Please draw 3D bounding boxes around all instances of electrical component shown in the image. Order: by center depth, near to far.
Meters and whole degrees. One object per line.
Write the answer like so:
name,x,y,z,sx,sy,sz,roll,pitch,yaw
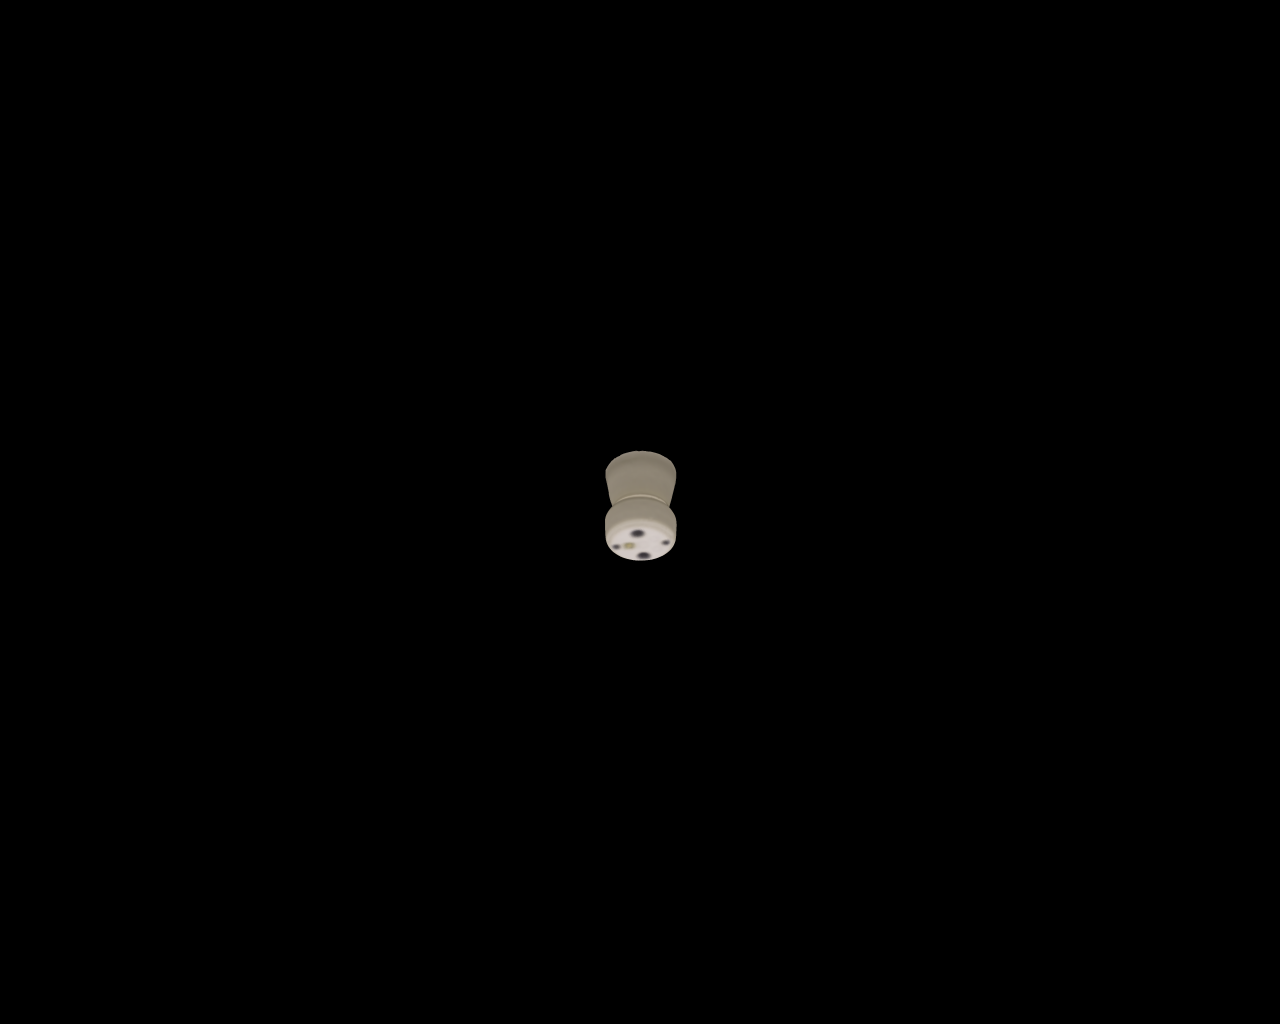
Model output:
electrical component,0.001,-0.003,0.650,0.045,0.055,0.044,0,-36,0
